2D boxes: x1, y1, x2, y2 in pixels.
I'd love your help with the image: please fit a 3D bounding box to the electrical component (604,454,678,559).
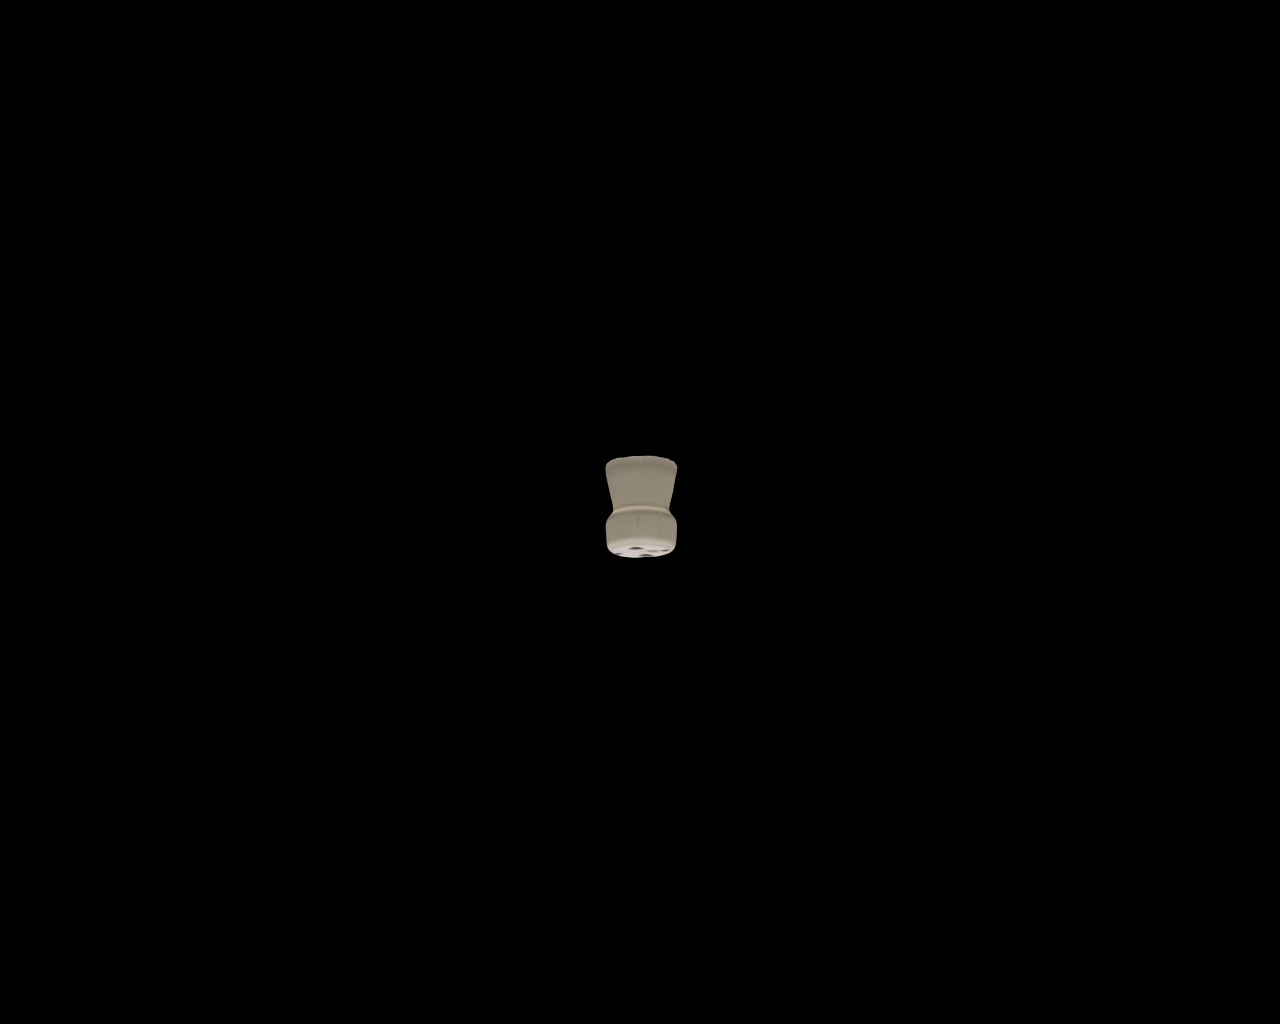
[{"bbox_3d":[0.001,-0.003,0.650,0.045,0.055,0.045,0,-14,0],"label":"electrical component"}]
